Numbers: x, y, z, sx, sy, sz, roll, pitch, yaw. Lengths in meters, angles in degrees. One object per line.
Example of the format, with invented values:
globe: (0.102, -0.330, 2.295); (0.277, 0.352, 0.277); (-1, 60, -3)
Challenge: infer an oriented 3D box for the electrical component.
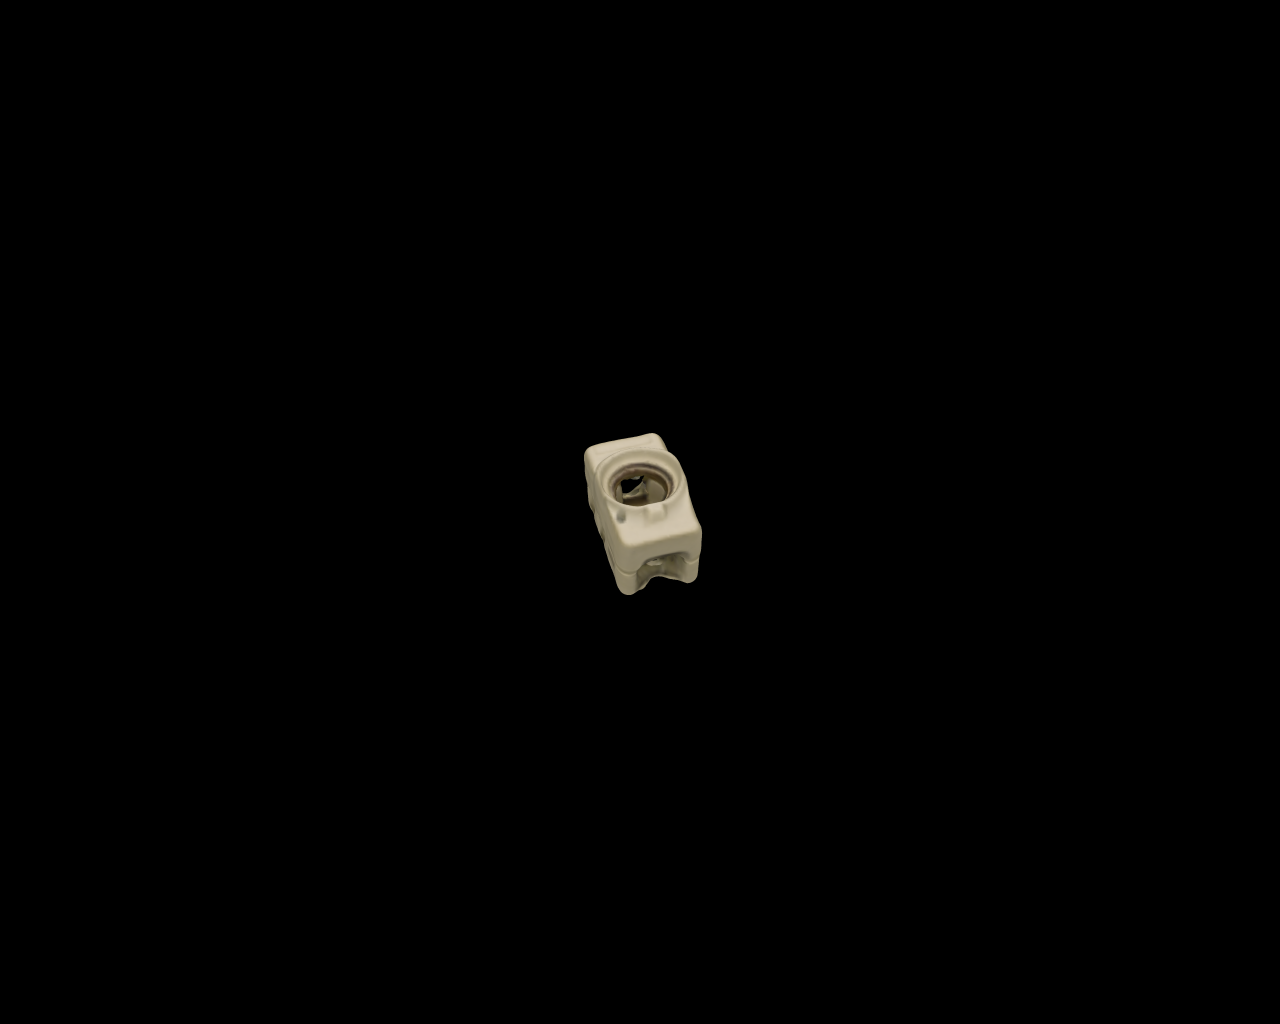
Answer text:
electrical component: (0.001, -0.003, 0.650); (0.050, 0.055, 0.090); (-11, 47, -11)
